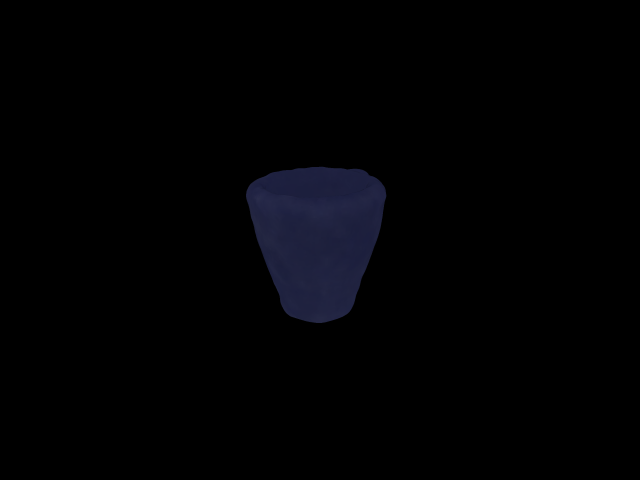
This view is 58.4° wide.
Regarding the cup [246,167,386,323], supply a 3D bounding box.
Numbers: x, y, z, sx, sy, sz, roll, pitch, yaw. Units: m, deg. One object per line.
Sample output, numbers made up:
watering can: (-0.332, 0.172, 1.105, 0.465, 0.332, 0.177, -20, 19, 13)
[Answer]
cup: (0.004, 0.001, 0.400, 0.091, 0.095, 0.118, 10, 23, 26)
